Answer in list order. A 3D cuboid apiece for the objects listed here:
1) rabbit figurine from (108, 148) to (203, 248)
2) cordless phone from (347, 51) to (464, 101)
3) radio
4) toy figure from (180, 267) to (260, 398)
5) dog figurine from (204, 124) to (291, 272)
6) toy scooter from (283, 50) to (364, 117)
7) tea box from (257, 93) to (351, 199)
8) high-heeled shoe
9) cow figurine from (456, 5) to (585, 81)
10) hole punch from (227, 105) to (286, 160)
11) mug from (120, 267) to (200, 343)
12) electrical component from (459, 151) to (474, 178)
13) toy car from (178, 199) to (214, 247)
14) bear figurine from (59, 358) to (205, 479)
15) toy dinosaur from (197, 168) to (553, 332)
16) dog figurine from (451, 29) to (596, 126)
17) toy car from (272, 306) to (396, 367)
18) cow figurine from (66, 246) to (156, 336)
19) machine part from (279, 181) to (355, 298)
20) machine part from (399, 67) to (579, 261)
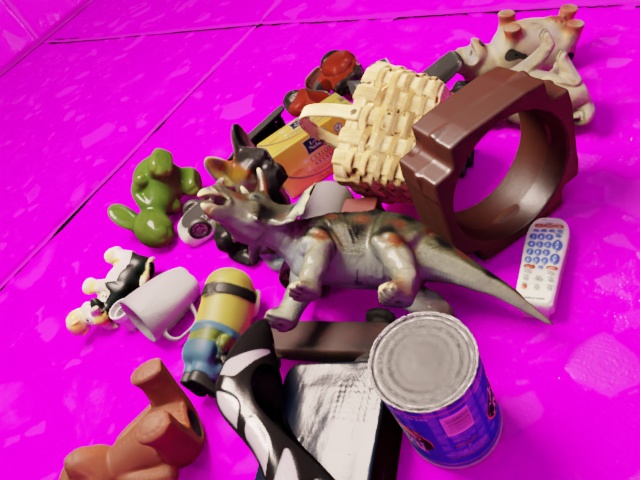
[{"bbox_3d":[-0.316,-0.062,0.997,0.159,0.121,0.170,-14,60,22],"label":"rabbit figurine"},{"bbox_3d":[0.147,-0.273,0.916,0.184,0.088,0.147,-36,40,23],"label":"cordless phone"},{"bbox_3d":[0.006,0.243,0.560,0.131,0.073,0.230,-5,46,26],"label":"radio"},{"bbox_3d":[-0.138,0.121,0.740,0.082,0.089,0.180,3,49,21],"label":"toy figure"},{"bbox_3d":[-0.116,-0.065,0.810,0.192,0.219,0.108,10,53,34],"label":"dog figurine"},{"bbox_3d":[0.023,-0.298,1.057,0.184,0.075,0.135,-43,43,-8],"label":"toy scooter"},{"bbox_3d":[-0.010,-0.163,0.931,0.170,0.098,0.068,-35,42,-2],"label":"tea box"},{"bbox_3d":[-0.025,0.175,0.533,0.145,0.086,0.249,-10,48,16],"label":"high-heeled shoe"},{"bbox_3d":[0.316,-0.304,0.882,0.195,0.127,0.085,-5,47,6],"label":"cow figurine"},{"bbox_3d":[-0.093,-0.179,1.014,0.142,0.092,0.116,-49,16,-16],"label":"hole punch"},{"bbox_3d":[-0.231,0.098,0.826,0.110,0.080,0.107,34,60,19],"label":"mug"},{"bbox_3d":[0.206,-0.131,0.836,0.063,0.021,0.094,-6,49,25],"label":"electrical component"},{"bbox_3d":[-0.171,-0.071,0.945,0.202,0.056,0.074,-40,43,9],"label":"toy car"},{"bbox_3d":[-0.247,0.253,0.652,0.196,0.131,0.120,-24,40,-2],"label":"bear figurine"},{"bbox_3d":[0.057,0.015,0.654,0.405,0.131,0.192,7,53,3],"label":"toy dinosaur"},{"bbox_3d":[0.290,-0.196,0.811,0.191,0.121,0.172,-30,37,21],"label":"dog figurine"},{"bbox_3d":[0.004,0.130,0.680,0.202,0.053,0.089,-4,44,20],"label":"toy car"},{"bbox_3d":[-0.344,0.092,0.902,0.098,0.068,0.167,8,55,27],"label":"cow figurine"},{"bbox_3d":[-0.002,-0.002,0.790,0.079,0.079,0.243,-3,51,27],"label":"machine part"},{"bbox_3d":[0.210,-0.091,0.664,0.201,0.200,0.087,-37,41,-6],"label":"machine part"}]
